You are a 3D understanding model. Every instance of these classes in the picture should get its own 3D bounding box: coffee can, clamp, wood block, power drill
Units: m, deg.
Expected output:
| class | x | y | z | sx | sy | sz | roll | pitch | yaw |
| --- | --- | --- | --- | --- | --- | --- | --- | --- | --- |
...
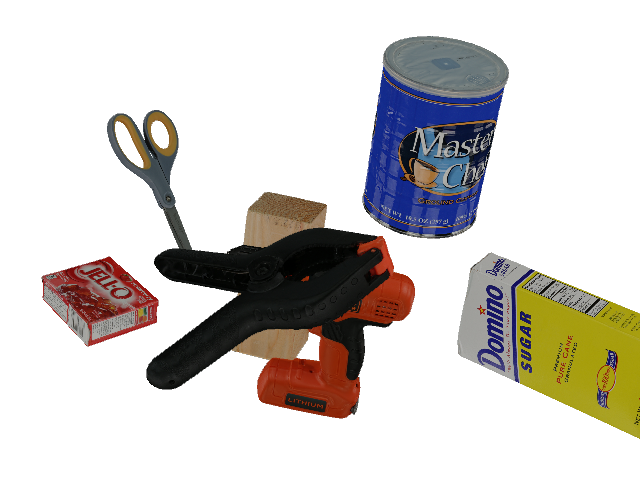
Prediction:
| class | x | y | z | sx | sy | sz | roll | pitch | yaw |
| --- | --- | --- | --- | --- | --- | --- | --- | --- | --- |
| coffee can | 0.095 | -0.088 | 0.904 | 0.102 | 0.140 | 0.103 | 5 | 34 | -4 |
| clamp | -0.038 | 0.039 | 0.694 | 0.172 | 0.120 | 0.039 | -12 | -43 | 17 |
| wood block | -0.057 | 0.050 | 1.450 | 0.090 | 0.206 | 0.090 | 12 | 22 | 10 |
| power drill | -0.014 | 0.089 | 1.053 | 0.184 | 0.188 | 0.057 | 13 | 42 | 0 |

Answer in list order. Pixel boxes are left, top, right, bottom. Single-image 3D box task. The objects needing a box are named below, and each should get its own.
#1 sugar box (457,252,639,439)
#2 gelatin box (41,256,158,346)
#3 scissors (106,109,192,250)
| class | x | y | z | sx | sy | sz | roll | pitch | yaw |
| --- | --- | --- | --- | --- | --- | --- | --- | --- | --- |
| sugar box | 0.203 | 0.086 | 0.892 | 0.176 | 0.093 | 0.048 | 21 | 33 | 27 |
| gelatin box | -0.203 | 0.053 | 0.981 | 0.073 | 0.030 | 0.089 | -18 | 39 | -36 |
| scissors | -0.166 | -0.062 | 1.199 | 0.016 | 0.201 | 0.096 | -18 | 20 | 45 |
